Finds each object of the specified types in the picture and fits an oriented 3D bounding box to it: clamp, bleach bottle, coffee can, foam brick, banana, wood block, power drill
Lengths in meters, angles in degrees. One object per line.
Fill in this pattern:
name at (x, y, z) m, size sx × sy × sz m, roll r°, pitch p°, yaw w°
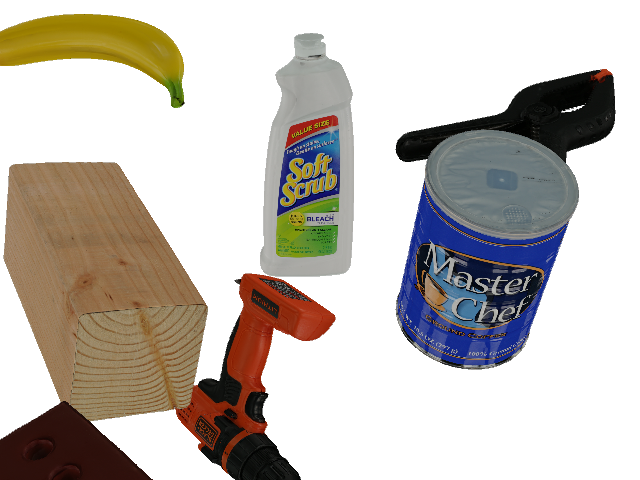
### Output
clamp at (0.193, -0.091, 0.912) m, size 0.209 × 0.036 × 0.165 m, roll -27°, pitch 39°, yaw -26°
bleach bottle at (-0.017, -0.087, 1.102) m, size 0.102 × 0.251 × 0.068 m, roll -1°, pitch 26°, yaw 2°
coffee can at (0.114, 0.008, 0.754) m, size 0.102 × 0.103 × 0.140 m, roll 4°, pitch -45°, yaw -4°
foam brick at (-0.111, 0.122, 0.483) m, size 0.052 × 0.051 × 0.078 m, roll -31°, pitch 45°, yaw -33°
banana at (-0.191, -0.160, 0.888) m, size 0.198 × 0.069 × 0.037 m, roll 13°, pitch -39°, yaw 18°
wood block at (-0.165, 0.029, 0.785) m, size 0.090 × 0.091 × 0.206 m, roll -3°, pitch 32°, yaw -29°
power drill at (-0.056, 0.140, 1.030) m, size 0.057 × 0.188 × 0.185 m, roll 14°, pitch 14°, yaw -46°
